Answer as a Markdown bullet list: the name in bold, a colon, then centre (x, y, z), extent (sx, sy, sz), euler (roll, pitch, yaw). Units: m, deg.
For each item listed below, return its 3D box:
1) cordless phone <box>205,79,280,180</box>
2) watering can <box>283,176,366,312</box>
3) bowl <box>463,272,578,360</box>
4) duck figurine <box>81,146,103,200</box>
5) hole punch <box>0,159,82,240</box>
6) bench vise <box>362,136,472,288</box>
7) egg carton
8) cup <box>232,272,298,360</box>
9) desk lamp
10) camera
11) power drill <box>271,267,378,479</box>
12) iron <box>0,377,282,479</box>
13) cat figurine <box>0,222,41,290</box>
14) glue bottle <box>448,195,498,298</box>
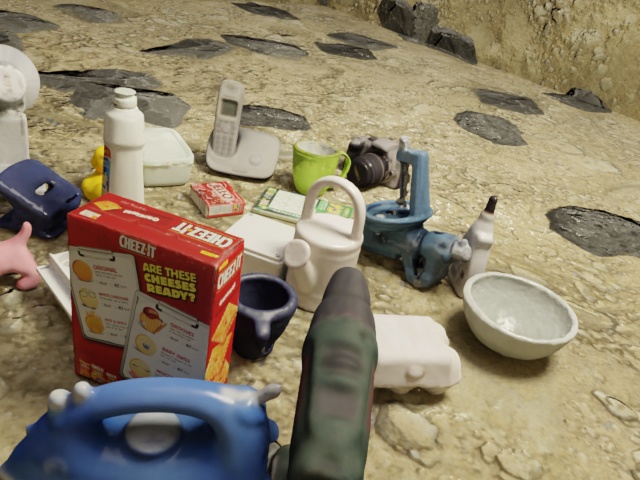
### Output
- **cordless phone**: centre (-0.149, -0.220, 1.152), extent (0.147, 0.185, 0.094), euler (9, 30, -5)
- **watering can**: centre (0.010, 0.004, 0.820), extent (0.101, 0.194, 0.173), euler (14, 30, 3)
- **bowl**: centre (0.282, 0.122, 0.839), extent (0.167, 0.075, 0.167), euler (9, 30, -5)
- **duck figurine**: centre (-0.374, -0.119, 0.996), extent (0.078, 0.086, 0.104), euler (2, 31, -16)
- **hole punch**: centre (-0.428, -0.066, 0.880), extent (0.101, 0.091, 0.108), euler (13, 30, 2)
- **bench vise**: centre (0.164, -0.048, 0.940), extent (0.207, 0.220, 0.122), euler (22, 31, 16)
- **egg carton**: centre (0.101, 0.148, 0.733), extent (0.150, 0.069, 0.107), euler (4, 31, -14)
- **cup**: centre (-0.077, 0.110, 0.707), extent (0.092, 0.095, 0.117), euler (5, 31, -12)
- **desk lamp**: centre (-0.523, -0.205, 0.960), extent (0.118, 0.213, 0.202), euler (-8, 35, -31)
- **camera**: centre (0.108, -0.173, 1.252), extent (0.142, 0.101, 0.137), euler (30, 34, 28)
- **power drill**: centre (0.003, 0.164, 0.530), extent (0.075, 0.208, 0.229), euler (11, 30, -2)
- **iron**: centre (-0.158, 0.175, 0.518), extent (0.258, 0.141, 0.118), euler (6, 30, -11)
- **cat figurine**: centre (-0.427, 0.010, 0.723), extent (0.128, 0.118, 0.067), euler (-15, 39, -38)
- **glue bottle**: centre (0.254, 0.006, 0.927), extent (0.037, 0.173, 0.078), euler (7, 30, -8)
